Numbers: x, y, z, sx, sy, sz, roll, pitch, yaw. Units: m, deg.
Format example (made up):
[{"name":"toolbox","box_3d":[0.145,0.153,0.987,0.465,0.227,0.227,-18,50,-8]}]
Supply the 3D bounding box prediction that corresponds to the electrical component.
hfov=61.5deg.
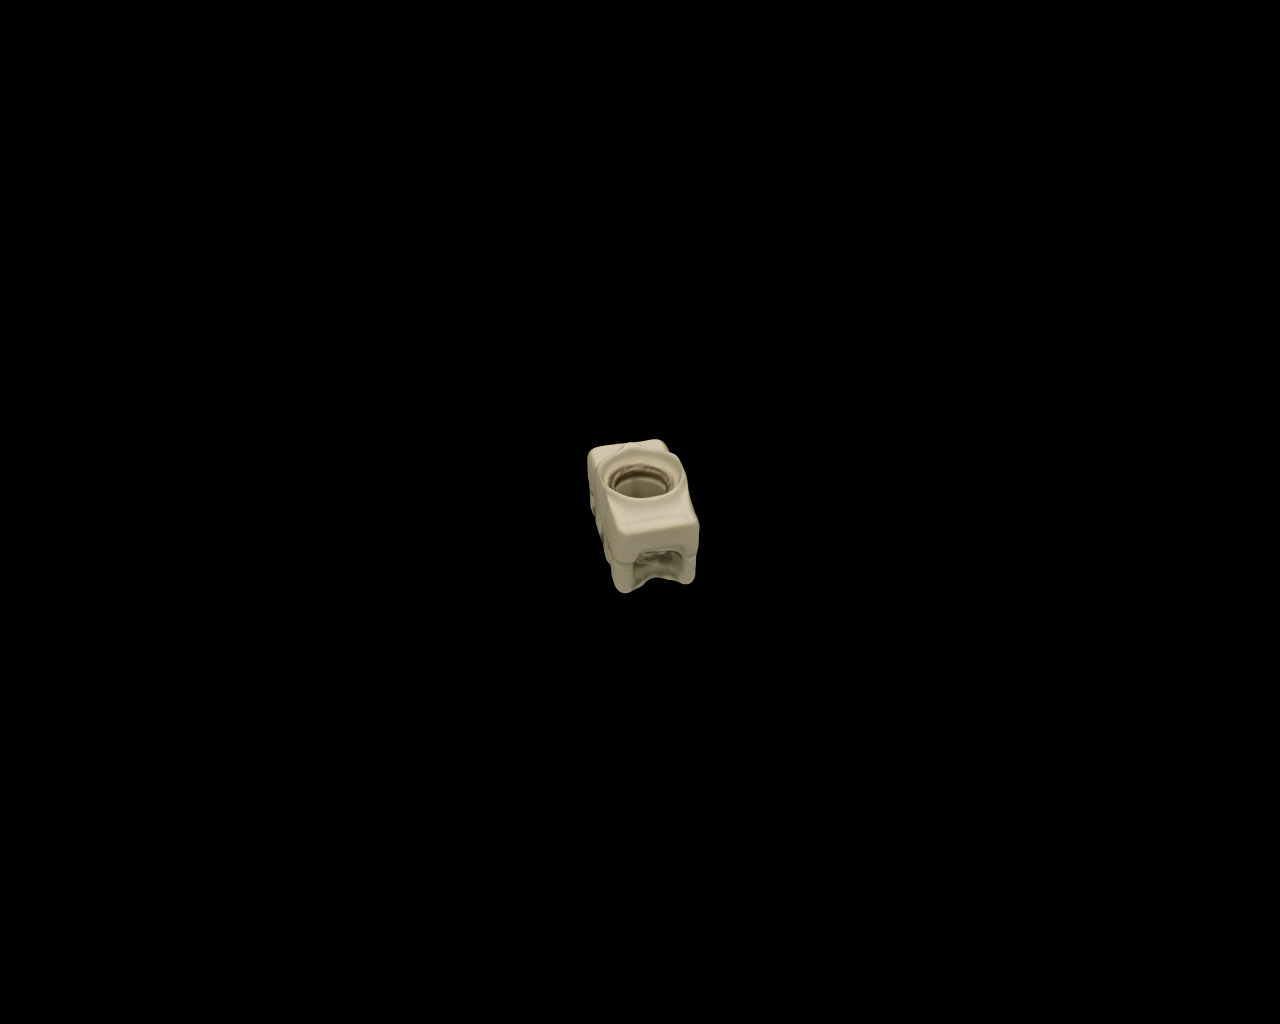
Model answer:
[{"name":"electrical component","box_3d":[0.001,-0.003,0.650,0.050,0.055,0.090,-8,40,-10]}]
